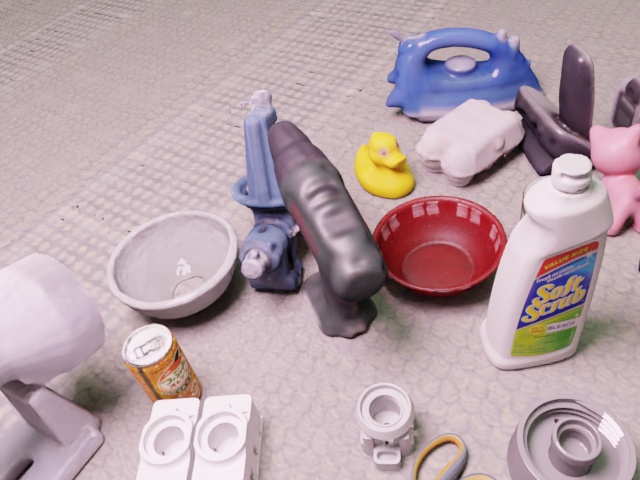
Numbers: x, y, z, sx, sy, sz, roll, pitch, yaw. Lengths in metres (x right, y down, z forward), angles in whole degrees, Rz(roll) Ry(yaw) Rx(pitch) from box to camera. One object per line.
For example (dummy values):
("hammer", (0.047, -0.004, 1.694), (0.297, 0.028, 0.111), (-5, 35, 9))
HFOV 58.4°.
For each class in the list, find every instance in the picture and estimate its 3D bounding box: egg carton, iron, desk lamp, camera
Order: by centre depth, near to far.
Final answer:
("desk lamp", (-0.295, 0.147, 0.558), (0.117, 0.214, 0.203), (16, 52, 25))
("camera", (0.506, -0.187, 0.803), (0.136, 0.101, 0.143), (-10, 45, 2))
("egg carton", (0.222, -0.145, 0.841), (0.150, 0.069, 0.107), (-36, 50, -22))
("iron", (0.233, -0.282, 0.921), (0.258, 0.142, 0.118), (-2, 46, 9))

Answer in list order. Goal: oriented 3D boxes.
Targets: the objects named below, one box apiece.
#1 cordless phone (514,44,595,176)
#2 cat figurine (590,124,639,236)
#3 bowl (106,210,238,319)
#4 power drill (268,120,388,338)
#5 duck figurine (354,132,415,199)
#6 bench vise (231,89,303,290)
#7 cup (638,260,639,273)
("cordless phone", (0.331, -0.197, 0.789), (0.094, 0.185, 0.147), (-16, 45, -4))
("cat figurine", (0.380, -0.087, 0.719), (0.067, 0.118, 0.127), (-6, 45, 6))
("bowl", (-0.179, 0.042, 0.735), (0.167, 0.075, 0.167), (-6, 46, 6))
("power drill", (0.006, 0.002, 0.643), (0.076, 0.209, 0.229), (-23, 46, -10))
("duck figurine", (0.090, -0.119, 0.831), (0.078, 0.086, 0.104), (-32, 49, -19))
("bench vise", (-0.052, -0.057, 0.704), (0.121, 0.220, 0.207), (-12, 45, 0))
("cup", (0.381, 0.066, 0.587), (0.117, 0.095, 0.092), (24, 55, 30))
